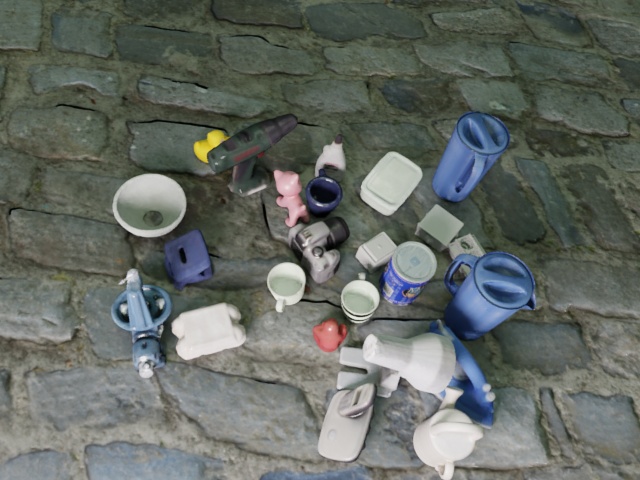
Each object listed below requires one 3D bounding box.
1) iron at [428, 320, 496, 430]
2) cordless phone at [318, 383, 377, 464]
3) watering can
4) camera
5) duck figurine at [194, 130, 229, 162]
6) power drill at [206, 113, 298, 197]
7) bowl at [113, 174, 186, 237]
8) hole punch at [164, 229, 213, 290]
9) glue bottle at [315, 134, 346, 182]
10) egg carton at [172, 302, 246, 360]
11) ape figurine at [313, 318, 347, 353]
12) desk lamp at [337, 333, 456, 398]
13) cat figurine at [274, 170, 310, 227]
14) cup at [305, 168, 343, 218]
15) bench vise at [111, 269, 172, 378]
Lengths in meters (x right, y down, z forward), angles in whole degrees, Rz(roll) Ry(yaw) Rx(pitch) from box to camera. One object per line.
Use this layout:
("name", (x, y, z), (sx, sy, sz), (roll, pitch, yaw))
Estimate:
("iron", (0.309, 0.287, 1.241), (0.119, 0.141, 0.258), (-31, 71, -23))
("cordless phone", (0.063, 0.359, 1.136), (0.094, 0.185, 0.147), (17, 60, 1))
("watering can", (0.259, 0.384, 1.150), (0.101, 0.194, 0.172), (-8, 63, -13))
("camera", (0.013, 0.005, 1.369), (0.137, 0.101, 0.143), (-29, 70, -22))
("duck figurine", (-0.270, -0.247, 1.468), (0.104, 0.086, 0.077), (2, 61, -8))
("power drill", (-0.163, -0.203, 1.391), (0.230, 0.208, 0.075), (-26, 69, -21))
("bowl", (-0.399, -0.070, 1.357), (0.167, 0.075, 0.167), (4, 61, -7))
("hole punch", (-0.301, 0.043, 1.302), (0.101, 0.091, 0.108), (-16, 65, -17))
("glue bottle", (0.035, -0.212, 1.449), (0.078, 0.173, 0.037), (7, 61, -5))
("egg carton", (-0.240, 0.196, 1.241), (0.150, 0.069, 0.107), (-14, 65, -16))
("ape figurine", (0.023, 0.203, 1.268), (0.078, 0.092, 0.076), (17, 60, 0))
("desk lamp", (0.153, 0.258, 1.190), (0.203, 0.213, 0.118), (9, 61, -4))
("cat figurine", (-0.067, -0.114, 1.411), (0.067, 0.118, 0.127), (-21, 67, -19))
("cup", (0.003, -0.110, 1.433), (0.092, 0.095, 0.117), (-1, 62, -10))
("bench vise", (-0.348, 0.160, 1.157), (0.122, 0.220, 0.207), (-24, 68, -20))
